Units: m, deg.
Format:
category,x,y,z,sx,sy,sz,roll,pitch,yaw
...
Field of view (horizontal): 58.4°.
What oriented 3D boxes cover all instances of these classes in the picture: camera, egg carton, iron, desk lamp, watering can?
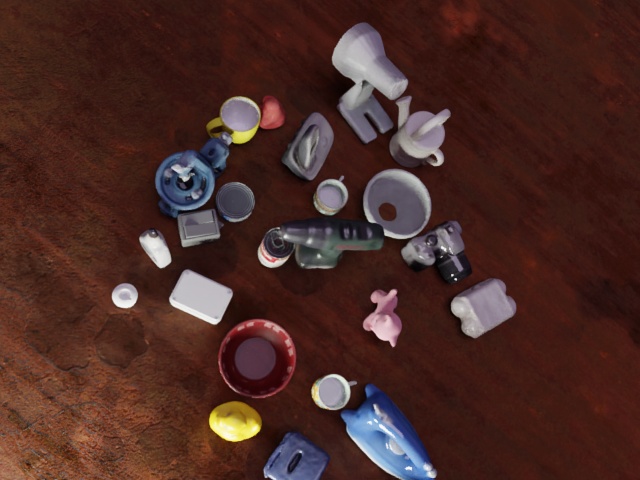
category,x,y,z,sx,sy,sz,roll,pitch,yaw
camera,0.287,0.036,1.331,0.143,0.100,0.137,-27,84,-19
egg carton,0.383,0.156,1.342,0.150,0.069,0.107,-26,84,-19
iron,0.170,0.422,1.183,0.119,0.141,0.258,-43,89,-19
desk lamp,0.114,-0.365,1.330,0.118,0.213,0.203,-36,87,-19
watering can,0.235,-0.255,1.343,0.173,0.194,0.101,35,71,-3

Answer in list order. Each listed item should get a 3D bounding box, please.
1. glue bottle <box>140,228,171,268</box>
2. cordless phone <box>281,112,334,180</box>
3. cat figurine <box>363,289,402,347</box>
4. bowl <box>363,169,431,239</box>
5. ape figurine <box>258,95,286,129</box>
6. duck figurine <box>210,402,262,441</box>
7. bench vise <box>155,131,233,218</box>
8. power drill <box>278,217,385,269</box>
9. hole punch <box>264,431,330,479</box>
category,x,y,z,sx,sy,sz,roll,pitch,yaw
glue bottle,-0.330,0.005,1.146,0.037,0.173,0.078,-37,87,-19
cordless phone,-0.012,-0.228,1.278,0.094,0.185,0.148,26,72,-6
cat figurine,0.147,0.167,1.254,0.067,0.117,0.128,18,72,-9
bowl,0.172,-0.078,1.345,0.168,0.074,0.167,3,75,-13
ape figurine,-0.113,-0.300,1.320,0.076,0.092,0.078,28,71,-6
duck figurine,-0.166,0.363,1.143,0.105,0.086,0.077,13,73,-11
bench vise,-0.263,-0.160,1.180,0.121,0.219,0.207,22,72,-8
power drill,0.011,0.004,1.213,0.230,0.208,0.075,-2,76,-14
hole punch,-0.048,0.451,1.148,0.101,0.091,0.109,37,71,-3
